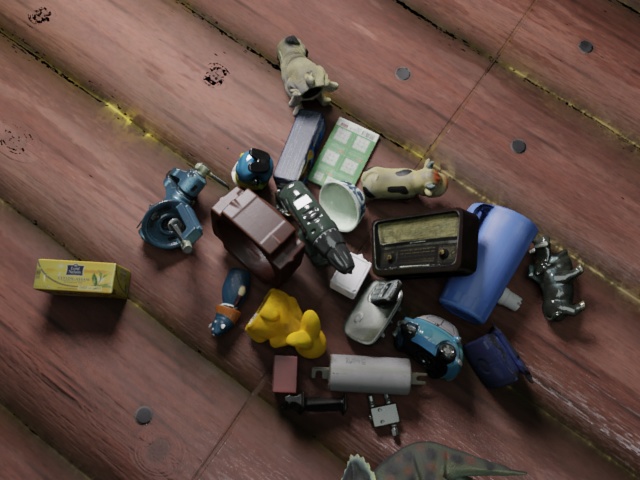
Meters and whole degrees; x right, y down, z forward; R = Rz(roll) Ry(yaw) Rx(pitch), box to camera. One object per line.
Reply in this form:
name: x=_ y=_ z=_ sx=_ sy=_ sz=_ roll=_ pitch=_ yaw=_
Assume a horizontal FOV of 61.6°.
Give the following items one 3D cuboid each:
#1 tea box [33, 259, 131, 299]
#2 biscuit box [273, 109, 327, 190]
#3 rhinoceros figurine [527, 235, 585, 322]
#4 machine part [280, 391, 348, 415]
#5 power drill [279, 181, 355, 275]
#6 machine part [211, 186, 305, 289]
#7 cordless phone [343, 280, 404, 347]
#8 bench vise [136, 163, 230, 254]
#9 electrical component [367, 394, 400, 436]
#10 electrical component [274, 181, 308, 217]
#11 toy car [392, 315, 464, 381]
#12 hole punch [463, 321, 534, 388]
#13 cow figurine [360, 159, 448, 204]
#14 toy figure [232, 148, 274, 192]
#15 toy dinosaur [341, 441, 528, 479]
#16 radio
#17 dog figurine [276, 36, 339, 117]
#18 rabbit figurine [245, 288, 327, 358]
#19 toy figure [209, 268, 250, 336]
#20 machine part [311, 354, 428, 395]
tea box: x=-0.514 y=0.086 z=1.168 sx=0.170 sy=0.098 sz=0.068 roll=3 pitch=77 yaw=-1
biscuit box: x=-0.044 y=-0.206 z=1.237 sx=0.063 sy=0.059 sz=0.202 roll=13 pitch=66 yaw=15
rhinoceros figurine: x=0.516 y=0.084 z=1.186 sx=0.112 sy=0.073 sz=0.190 roll=-7 pitch=78 yaw=9
machine part: x=-0.009 y=0.341 z=1.122 sx=0.139 sy=0.084 sz=0.039 roll=5 pitch=52 yaw=-11
power drill: x=-0.002 y=-0.003 z=1.136 sx=0.086 sy=0.207 sz=0.232 roll=-35 pitch=76 yaw=-1
machine part: x=-0.131 y=-0.004 z=1.134 sx=0.201 sy=0.201 sz=0.087 roll=41 pitch=69 yaw=9
cordless phone: x=0.121 y=0.149 z=1.108 sx=0.089 sy=0.184 sz=0.146 roll=34 pitch=78 yaw=3
bench vise: x=-0.297 y=-0.055 z=1.163 sx=0.223 sy=0.128 sz=0.241 roll=-40 pitch=39 yaw=-1
electrical component: x=0.135 y=0.370 z=1.136 sx=0.063 sy=0.021 sz=0.094 roll=-13 pitch=77 yaw=-3
electrical component: x=-0.064 y=-0.092 z=1.238 sx=0.102 sy=0.045 sz=0.078 roll=-22 pitch=79 yaw=-5
toy car: x=0.240 y=0.215 z=1.142 sx=0.162 sy=0.109 sz=0.103 roll=34 pitch=55 yaw=19
hole punch: x=0.365 y=0.247 z=1.123 sx=0.092 sy=0.115 sz=0.142 roll=-29 pitch=78 yaw=1
cow figurine: x=0.189 y=-0.129 z=1.206 sx=0.195 sy=0.127 sz=0.085 roll=2 pitch=79 yaw=3
toy figure: x=-0.144 y=-0.149 z=1.184 sx=0.089 sy=0.180 sz=0.082 roll=33 pitch=75 yaw=-14
toy dinosaur: x=0.190 y=0.476 z=1.067 sx=0.405 sy=0.131 sz=0.192 roll=-24 pitch=78 yaw=-12
radio: x=0.215 y=0.014 z=1.131 sx=0.073 sy=0.230 sz=0.131 roll=14 pitch=75 yaw=-43
dog figurine: x=-0.051 y=-0.410 z=1.257 sx=0.121 sy=0.172 sz=0.190 roll=-21 pitch=84 yaw=-16
rabbit figurine: x=-0.052 y=0.184 z=1.130 sx=0.173 sy=0.162 sz=0.122 roll=39 pitch=66 yaw=-9
toy figure: x=-0.194 y=0.138 z=1.172 sx=0.058 sy=0.064 sz=0.154 roll=20 pitch=76 yaw=-12
machine part: x=0.103 y=0.282 z=1.129 sx=0.243 sy=0.079 sz=0.079 roll=4 pitch=76 yaw=1
